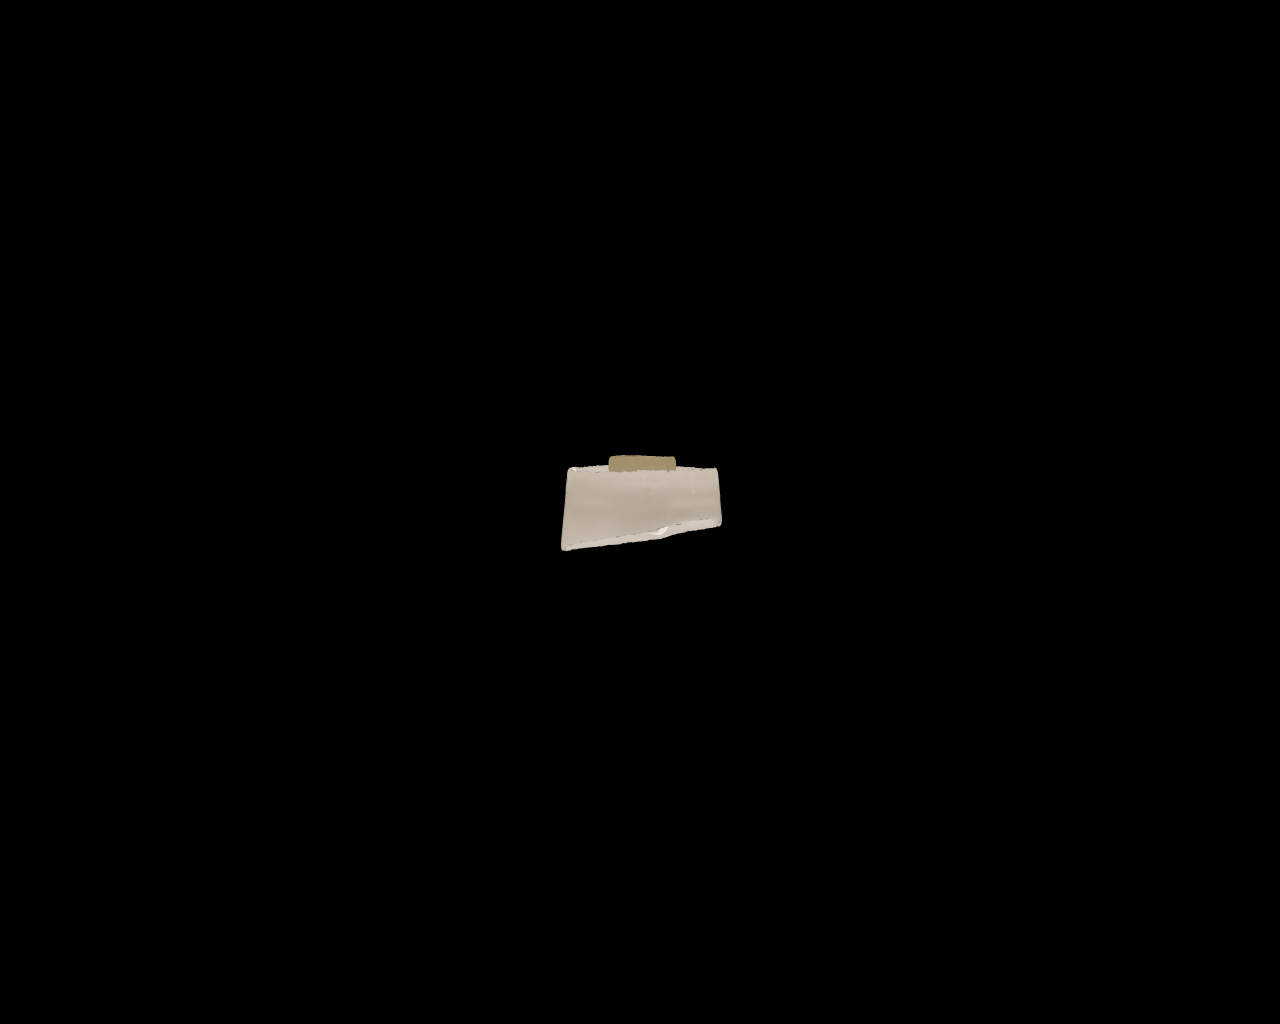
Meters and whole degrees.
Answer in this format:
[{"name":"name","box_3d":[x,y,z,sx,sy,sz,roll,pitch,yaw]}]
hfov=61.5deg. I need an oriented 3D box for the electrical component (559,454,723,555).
[{"name":"electrical component","box_3d":[0.001,-0.003,0.650,0.099,0.064,0.099,0,5,0]}]
